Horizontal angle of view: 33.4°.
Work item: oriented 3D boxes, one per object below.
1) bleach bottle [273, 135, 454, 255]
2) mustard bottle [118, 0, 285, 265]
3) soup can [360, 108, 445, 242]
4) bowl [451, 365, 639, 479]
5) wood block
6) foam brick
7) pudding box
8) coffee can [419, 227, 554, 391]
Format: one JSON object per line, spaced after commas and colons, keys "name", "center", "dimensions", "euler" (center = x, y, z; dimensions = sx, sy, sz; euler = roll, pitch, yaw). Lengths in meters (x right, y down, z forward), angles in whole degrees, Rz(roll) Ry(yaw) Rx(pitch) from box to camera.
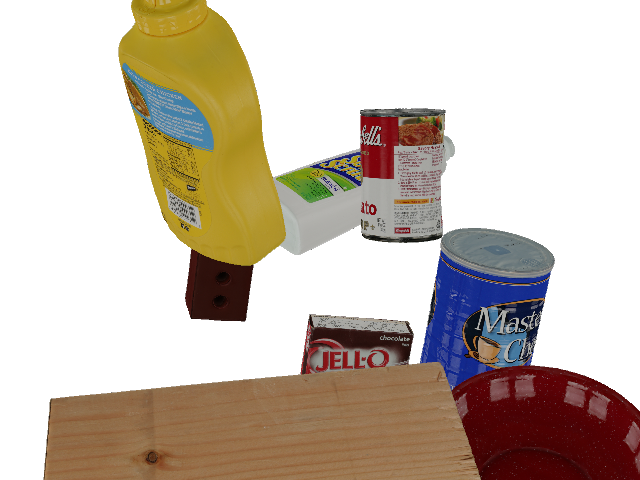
{"name": "bleach bottle", "center": [0.048, -0.070, 1.244], "dimensions": [0.250, 0.068, 0.103], "euler": [-26, 44, -27]}
{"name": "mustard bottle", "center": [-0.075, -0.078, 0.631], "dimensions": [0.058, 0.191, 0.096], "euler": [-37, 49, -27]}
{"name": "soup can", "center": [0.066, -0.053, 0.855], "dimensions": [0.068, 0.102, 0.068], "euler": [-1, 10, 0]}
{"name": "bowl", "center": [0.158, 0.162, 0.768], "dimensions": [0.162, 0.055, 0.162], "euler": [-1, 35, 0]}
{"name": "wood block", "center": [-0.031, 0.131, 0.550], "dimensions": [0.206, 0.090, 0.091], "euler": [-4, 38, -7]}
{"name": "foam brick", "center": [-0.091, 0.028, 0.967], "dimensions": [0.053, 0.078, 0.051], "euler": [4, 15, -14]}
{"name": "pudding box", "center": [0.038, 0.129, 1.150], "dimensions": [0.113, 0.090, 0.039], "euler": [3, 24, -10]}
{"name": "coffee can", "center": [0.151, 0.071, 0.984], "dimensions": [0.103, 0.140, 0.103], "euler": [7, 21, -3]}
